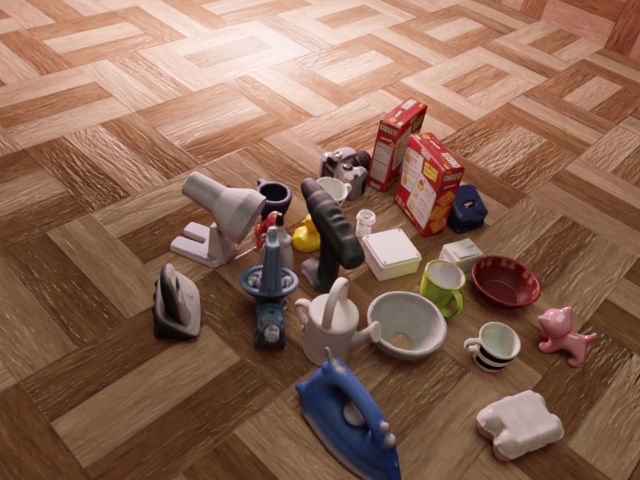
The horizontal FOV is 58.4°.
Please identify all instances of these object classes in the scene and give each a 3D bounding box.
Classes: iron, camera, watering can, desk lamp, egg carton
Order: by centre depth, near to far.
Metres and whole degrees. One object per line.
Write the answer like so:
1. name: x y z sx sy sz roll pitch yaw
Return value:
1. iron: 0.069 0.308 0.995 0.119 0.141 0.257 -23 52 -31
2. egg carton: 0.371 0.345 1.066 0.151 0.069 0.107 -12 47 -22
3. watering can: 0.033 0.154 1.114 0.173 0.194 0.101 8 43 -2
4. desk lamp: -0.226 -0.042 1.260 0.203 0.213 0.118 20 43 11
5. camera: 0.089 -0.200 1.573 0.137 0.101 0.142 -23 52 -31

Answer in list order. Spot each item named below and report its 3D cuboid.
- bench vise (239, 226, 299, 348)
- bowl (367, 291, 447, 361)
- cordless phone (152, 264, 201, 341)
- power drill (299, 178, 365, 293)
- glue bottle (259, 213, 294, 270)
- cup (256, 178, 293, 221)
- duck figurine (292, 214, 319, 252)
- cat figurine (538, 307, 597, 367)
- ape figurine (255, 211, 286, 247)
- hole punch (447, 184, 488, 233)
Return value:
1. bench vise: -0.086 0.095 1.135 0.122 0.220 0.207 -12 47 -22
2. bowl: 0.173 0.191 1.190 0.167 0.075 0.167 6 43 -5
3. cordless phone: -0.283 0.095 1.123 0.094 0.185 0.147 -3 44 -13
4. power drill: 0.012 0.005 1.260 0.076 0.208 0.229 -18 49 -27
5. glue bottle: -0.092 0.010 1.261 0.078 0.173 0.037 20 44 11
6. cup: -0.125 -0.090 1.419 0.092 0.095 0.117 -21 51 -29
7. duck figurine: -0.021 -0.026 1.377 0.077 0.086 0.105 36 48 25
8. cat figurine: 0.521 0.195 1.220 0.127 0.118 0.067 23 44 14
9. ape figurine: -0.112 -0.029 1.358 0.077 0.092 0.076 29 46 19
10. hole punch: 0.385 -0.085 1.513 0.109 0.091 0.100 -18 49 -27
